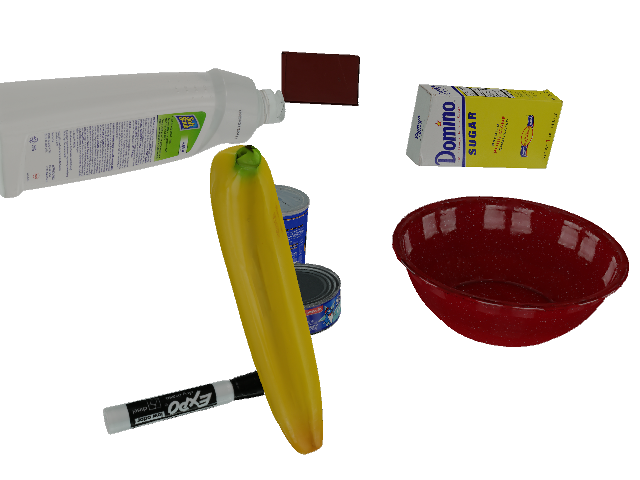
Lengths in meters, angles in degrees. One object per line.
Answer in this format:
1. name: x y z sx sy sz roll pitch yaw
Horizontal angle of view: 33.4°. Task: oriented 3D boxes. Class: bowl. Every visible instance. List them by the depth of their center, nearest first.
1. bowl: 0.129 0.027 0.747 0.162 0.055 0.162 2 28 -1

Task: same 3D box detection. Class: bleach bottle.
1. bleach bottle: -0.155 -0.100 0.927 0.250 0.068 0.103 -8 -32 -19

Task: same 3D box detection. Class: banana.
1. banana: -0.031 0.025 0.579 0.037 0.198 0.069 -11 31 2

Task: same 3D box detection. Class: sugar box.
1. sugar box: 0.198 -0.136 1.291 0.176 0.093 0.048 -2 28 -20

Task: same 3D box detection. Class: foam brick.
1. foam brick: -0.001 -0.166 1.095 0.078 0.051 0.053 2 11 -5

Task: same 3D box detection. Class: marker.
1. marker: -0.095 0.115 0.768 0.121 0.020 0.020 -12 4 -19

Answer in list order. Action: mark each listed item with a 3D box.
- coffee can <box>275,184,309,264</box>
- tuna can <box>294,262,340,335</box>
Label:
1. coffee can: -0.070 0.004 1.514 0.103 0.140 0.103 3 24 -2
2. tuna can: -0.023 0.055 0.986 0.086 0.034 0.086 -2 26 1
